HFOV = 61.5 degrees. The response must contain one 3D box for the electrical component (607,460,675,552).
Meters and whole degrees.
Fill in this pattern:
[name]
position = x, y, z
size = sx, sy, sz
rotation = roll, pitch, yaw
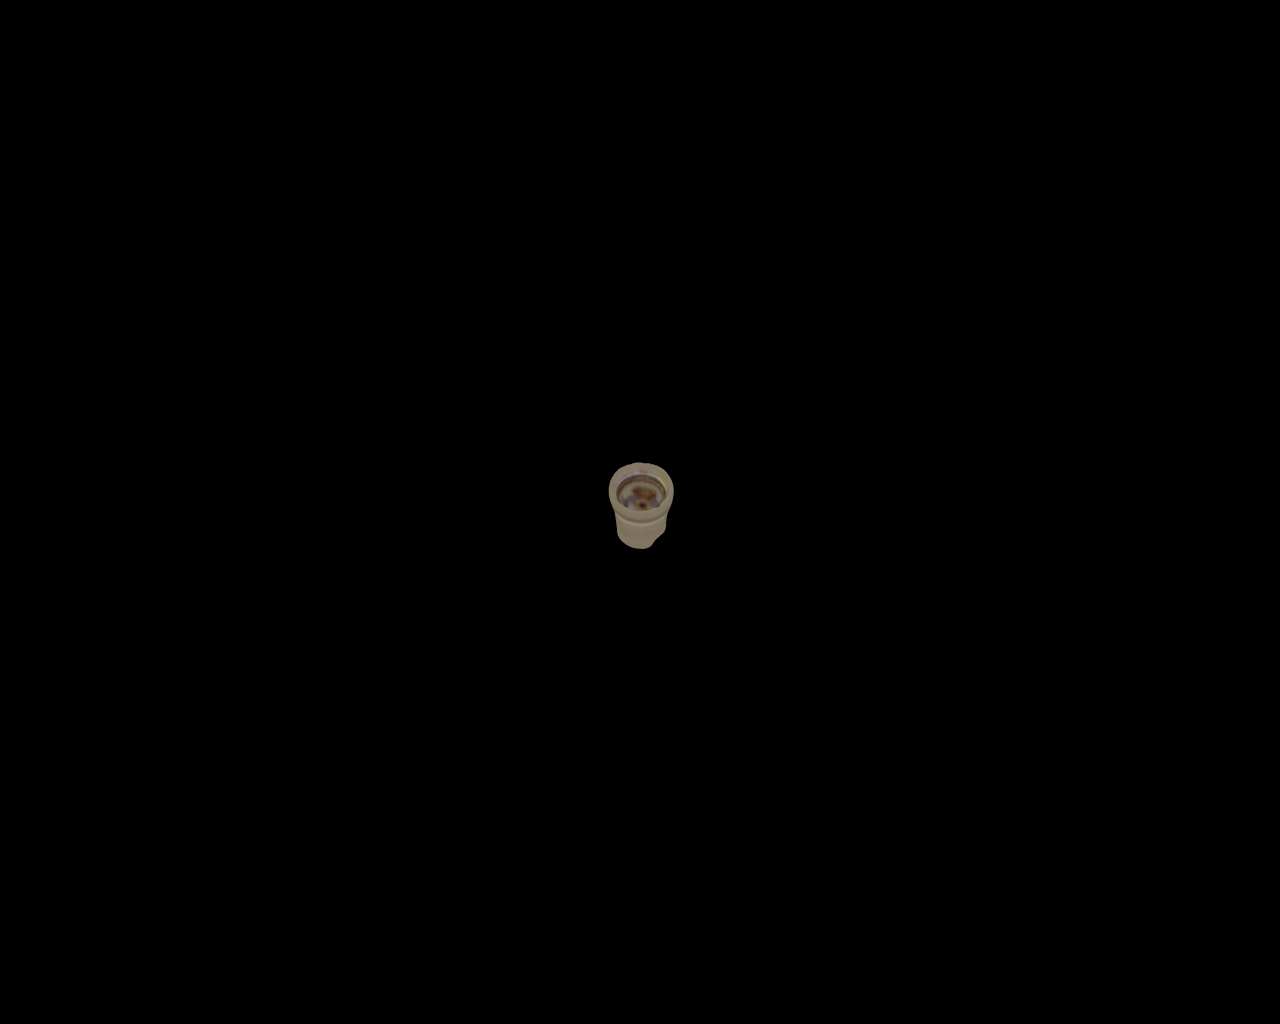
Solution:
[electrical component]
position = 0.001, -0.003, 0.650
size = 0.040, 0.040, 0.046
rotation = 0, -36, 0
